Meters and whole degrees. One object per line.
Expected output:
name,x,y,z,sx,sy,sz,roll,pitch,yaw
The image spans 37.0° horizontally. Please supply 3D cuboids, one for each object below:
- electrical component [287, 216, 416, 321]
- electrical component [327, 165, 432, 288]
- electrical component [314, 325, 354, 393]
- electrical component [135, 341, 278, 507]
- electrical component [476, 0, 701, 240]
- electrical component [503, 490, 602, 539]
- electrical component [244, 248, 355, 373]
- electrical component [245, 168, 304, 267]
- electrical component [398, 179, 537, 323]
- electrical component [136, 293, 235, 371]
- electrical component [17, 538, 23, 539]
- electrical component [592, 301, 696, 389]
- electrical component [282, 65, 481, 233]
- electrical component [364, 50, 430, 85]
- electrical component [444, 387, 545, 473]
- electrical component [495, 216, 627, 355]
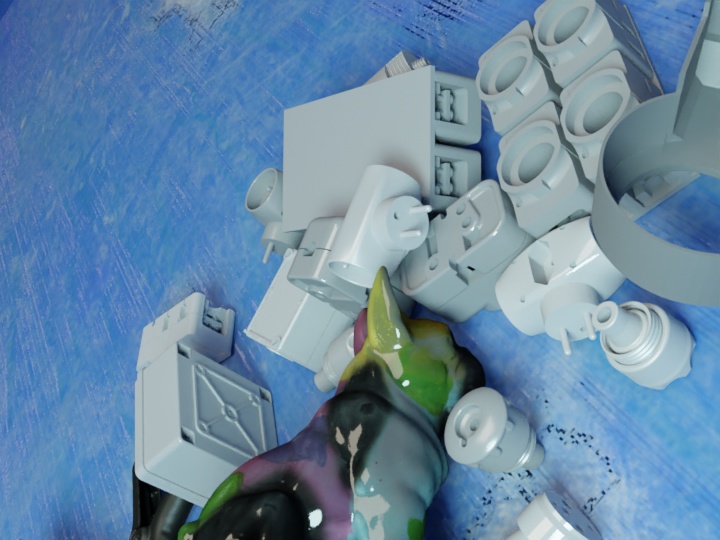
electrical component,0.000,0.000,0.812,0.054,0.095,0.059,1,65,54
electrical component,0.021,-0.031,0.742,0.079,0.044,0.077,-4,60,54
electrical component,-0.008,0.071,0.815,0.062,0.043,0.043,-39,37,30
electrical component,-0.122,0.129,0.859,0.056,0.109,0.108,-40,37,22
electrical component,0.147,-0.111,0.738,0.105,0.060,0.186,-38,38,29
electrical component,0.101,0.156,0.598,0.055,0.045,0.045,-51,33,12
electrical component,-0.037,0.029,0.870,0.062,0.061,0.096,19,80,57
electrical component,-0.064,-0.037,0.944,0.043,0.077,0.079,-6,60,51
electrical component,0.081,-0.009,0.744,0.095,0.059,0.053,-38,37,29
electrical component,-0.165,0.071,1.017,0.089,0.050,0.055,-32,41,35
electrical component,-0.257,0.303,0.910,0.186,0.060,0.105,-2,73,62
electrical component,0.156,0.038,0.604,0.043,0.062,0.043,-33,41,34
electrical component,0.016,-0.088,0.862,0.186,0.060,0.105,-5,82,51
electrical component,0.030,-0.158,0.948,0.081,0.043,0.043,-38,38,29
electrical component,0.085,0.102,0.646,0.048,0.062,0.048,-33,41,34
electrical component,0.130,0.017,0.672,0.077,0.043,0.079,-38,38,30
